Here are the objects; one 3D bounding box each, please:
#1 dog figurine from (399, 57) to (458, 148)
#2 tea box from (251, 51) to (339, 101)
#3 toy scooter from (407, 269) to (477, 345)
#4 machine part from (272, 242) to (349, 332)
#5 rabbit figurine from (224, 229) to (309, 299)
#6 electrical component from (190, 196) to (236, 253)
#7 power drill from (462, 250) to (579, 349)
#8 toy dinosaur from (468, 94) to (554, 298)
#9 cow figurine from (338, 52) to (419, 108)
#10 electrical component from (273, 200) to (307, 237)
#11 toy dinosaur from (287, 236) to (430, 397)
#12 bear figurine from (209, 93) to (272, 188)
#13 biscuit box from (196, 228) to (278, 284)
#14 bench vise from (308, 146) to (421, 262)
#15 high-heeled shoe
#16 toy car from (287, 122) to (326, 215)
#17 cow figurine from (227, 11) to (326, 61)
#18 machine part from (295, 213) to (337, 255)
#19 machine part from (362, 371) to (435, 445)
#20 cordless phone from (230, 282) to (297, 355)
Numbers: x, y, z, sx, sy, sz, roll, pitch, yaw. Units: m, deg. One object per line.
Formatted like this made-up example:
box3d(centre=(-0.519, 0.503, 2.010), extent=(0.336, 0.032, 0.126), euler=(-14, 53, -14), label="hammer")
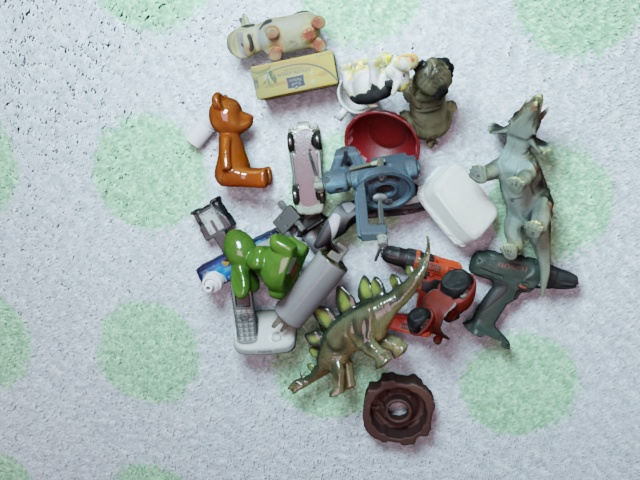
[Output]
box3d(centre=(0.218, -0.264, 1.057), extent=(0.121, 0.190, 0.172), euler=(-23, 101, 9), label="dog figurine")
box3d(centre=(-0.048, -0.337, 1.110), extent=(0.170, 0.098, 0.068), euler=(-9, 102, 5), label="tea box")
box3d(centre=(0.266, 0.153, 1.143), extent=(0.184, 0.075, 0.135), euler=(-40, 131, -13), label="toy scooter")
box3d(centre=(-0.020, 0.106, 1.159), extent=(0.079, 0.079, 0.243), euler=(38, 101, -4), label="machine part")
box3d(centre=(-0.129, 0.044, 1.139), extent=(0.170, 0.121, 0.159), euler=(23, 103, 17), label="rabbit figurine")
box3d(centre=(-0.230, -0.032, 1.215), extent=(0.075, 0.048, 0.119), euler=(-32, 98, 11), label="electrical component")
box3d(centre=(0.424, 0.132, 1.181), extent=(0.232, 0.086, 0.207), euler=(21, 107, 2), label="power drill")
box3d(centre=(0.424, -0.096, 1.105), extent=(0.131, 0.192, 0.404), euler=(5, 126, 46), label="toy dinosaur")
box3d(centre=(0.114, -0.294, 1.000), extent=(0.068, 0.168, 0.098), euler=(-28, 115, -34), label="cow figurine")
box3d(centre=(-0.073, -0.042, 1.198), extent=(0.063, 0.021, 0.094), euler=(-44, 71, 12), label="electrical component")
box3d(centre=(0.092, 0.188, 1.174), extent=(0.471, 0.105, 0.198), euler=(-40, 75, 17), label="toy dinosaur")
box3d(centre=(-0.169, -0.211, 1.140), extent=(0.132, 0.120, 0.195), euler=(2, 97, 0), label="bear figurine")
box3d(centre=(-0.179, 0.045, 1.220), extent=(0.203, 0.063, 0.059), euler=(-25, 100, 10), label="biscuit box")
box3d(centre=(0.092, -0.087, 1.061), extent=(0.224, 0.241, 0.128), euler=(-2, 146, 2), label="bench vise")
box3d(centre=(0.113, -0.040, 1.150), extent=(0.145, 0.086, 0.249), euler=(40, 82, 15), label="high-heeled shoe")
box3d(centre=(-0.029, -0.155, 1.165), extent=(0.074, 0.056, 0.201), euler=(-5, 95, 4), label="toy car")
box3d(centre=(-0.094, -0.417, 1.093), extent=(0.195, 0.127, 0.085), euler=(-16, 127, -8), label="cow figurine")
box3d(centre=(-0.002, -0.004, 1.204), extent=(0.084, 0.039, 0.139), euler=(-29, 87, 5), label="machine part")
box3d(centre=(0.184, 0.396, 1.270), extent=(0.179, 0.056, 0.179), euler=(1, 103, 5), label="machine part")
box3d(centre=(-0.129, 0.165, 1.219), extent=(0.147, 0.089, 0.184), euler=(-4, 108, 6), label="cordless phone")
